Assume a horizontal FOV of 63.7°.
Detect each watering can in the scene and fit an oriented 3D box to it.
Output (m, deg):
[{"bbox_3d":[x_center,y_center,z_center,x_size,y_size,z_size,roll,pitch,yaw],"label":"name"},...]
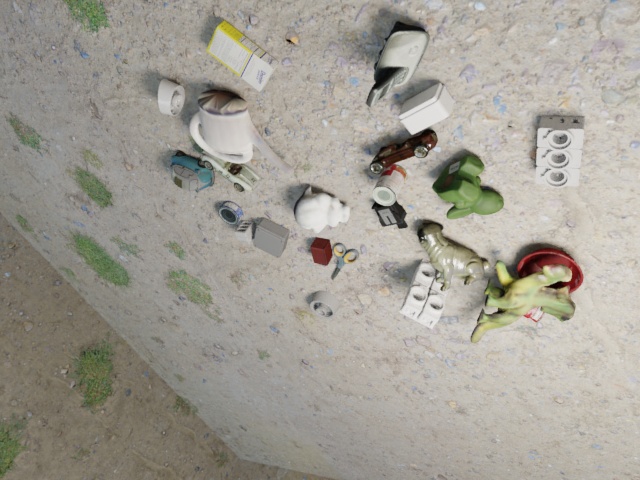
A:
[{"bbox_3d":[-0.232,-0.311,1.482,0.349,0.106,0.219,17,136,18],"label":"watering can"}]

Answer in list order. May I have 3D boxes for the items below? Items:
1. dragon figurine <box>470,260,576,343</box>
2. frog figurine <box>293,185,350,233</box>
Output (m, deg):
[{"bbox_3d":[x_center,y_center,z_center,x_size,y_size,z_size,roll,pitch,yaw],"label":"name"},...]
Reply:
[{"bbox_3d":[0.564,0.186,1.404,0.243,0.125,0.400,12,139,12],"label":"dragon figurine"},{"bbox_3d":[0.005,-0.078,1.560,0.160,0.124,0.134,28,121,22],"label":"frog figurine"}]
